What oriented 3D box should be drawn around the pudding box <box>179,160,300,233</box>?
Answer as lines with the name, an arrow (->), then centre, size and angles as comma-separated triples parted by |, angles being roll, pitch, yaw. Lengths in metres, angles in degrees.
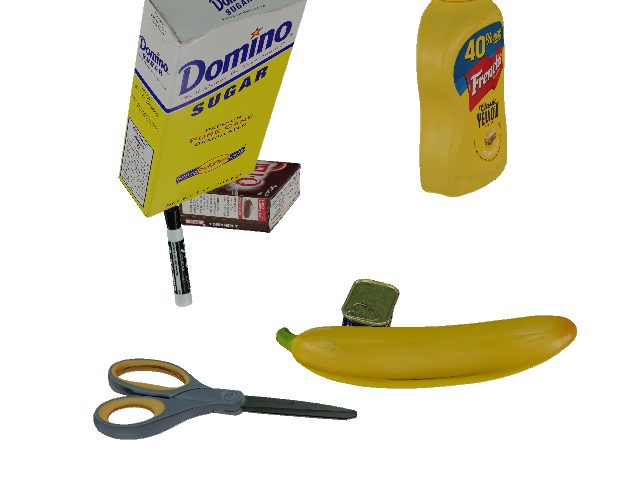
pudding box -> -0.074, -0.045, 1.006 | 0.090, 0.039, 0.113 | 5, 24, 12

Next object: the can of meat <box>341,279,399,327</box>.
can of meat -> 0.055, 0.107, 1.271 | 0.057, 0.084, 0.102 | 13, 26, 9

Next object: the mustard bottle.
mustard bottle -> 0.116, -0.139, 0.876 | 0.058, 0.192, 0.096 | 16, 33, 37

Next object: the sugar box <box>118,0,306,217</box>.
sugar box -> -0.072, -0.093, 0.677 | 0.093, 0.048, 0.176 | -27, -20, -29

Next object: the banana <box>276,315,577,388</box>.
banana -> 0.067, 0.066, 0.677 | 0.198, 0.037, 0.069 | 0, 26, 4

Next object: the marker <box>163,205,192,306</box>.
marker -> -0.158, 0.015, 1.178 | 0.020, 0.121, 0.020 | -4, 23, 1

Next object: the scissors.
scissors -> -0.083, 0.131, 0.801 | 0.202, 0.016, 0.096 | 12, 33, 24
